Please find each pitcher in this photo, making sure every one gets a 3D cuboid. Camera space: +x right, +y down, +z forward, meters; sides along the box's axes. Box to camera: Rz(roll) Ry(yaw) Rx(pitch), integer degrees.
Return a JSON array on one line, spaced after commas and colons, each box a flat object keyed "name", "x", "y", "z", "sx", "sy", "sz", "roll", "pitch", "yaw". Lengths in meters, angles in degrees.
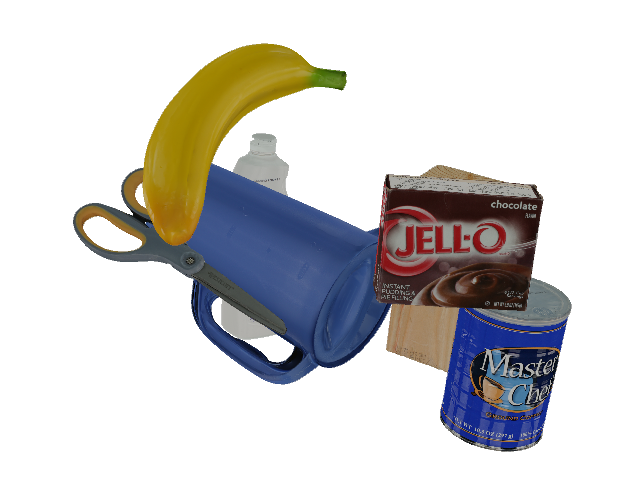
[{"name": "pitcher", "x": -0.059, "y": 0.021, "z": 1.038, "sx": 0.243, "sy": 0.145, "sz": 0.148, "roll": 28, "pitch": 29, "yaw": 29}]

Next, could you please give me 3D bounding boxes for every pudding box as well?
[{"name": "pudding box", "x": 0.098, "y": 0.001, "z": 0.775, "sx": 0.113, "sy": 0.090, "sz": 0.039, "roll": 3, "pitch": 25, "yaw": -2}]

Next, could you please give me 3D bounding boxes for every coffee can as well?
[{"name": "coffee can", "x": 0.175, "y": 0.115, "z": 1.023, "sx": 0.103, "sy": 0.140, "sz": 0.103, "roll": 6, "pitch": 22, "yaw": -3}]

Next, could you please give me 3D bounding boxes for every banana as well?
[{"name": "banana", "x": -0.056, "y": -0.069, "z": 0.618, "sx": 0.070, "sy": 0.037, "sz": 0.197, "roll": 21, "pitch": 44, "yaw": 19}]

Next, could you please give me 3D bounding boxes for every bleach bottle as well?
[{"name": "bleach bottle", "x": -0.069, "y": -0.007, "z": 1.313, "sx": 0.102, "sy": 0.251, "sz": 0.068, "roll": -11, "pitch": 25, "yaw": -35}]

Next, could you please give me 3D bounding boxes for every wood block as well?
[{"name": "wood block", "x": 0.143, "y": 0.031, "z": 1.209, "sx": 0.090, "sy": 0.206, "sz": 0.090, "roll": 17, "pitch": 26, "yaw": 25}]

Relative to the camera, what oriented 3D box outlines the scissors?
[{"name": "scissors", "x": -0.098, "y": 0.001, "z": 0.831, "sx": 0.202, "sy": 0.096, "sz": 0.016, "roll": 19, "pitch": -28, "yaw": 17}]
